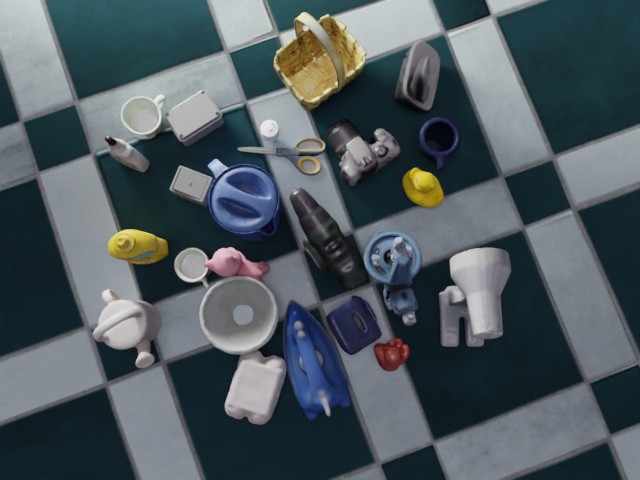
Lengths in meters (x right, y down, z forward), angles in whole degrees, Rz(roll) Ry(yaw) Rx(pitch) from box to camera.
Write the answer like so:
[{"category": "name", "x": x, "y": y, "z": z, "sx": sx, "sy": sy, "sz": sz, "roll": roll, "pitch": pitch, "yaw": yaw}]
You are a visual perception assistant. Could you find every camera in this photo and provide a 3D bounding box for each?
[{"category": "camera", "x": 0.088, "y": -0.212, "z": 1.280, "sx": 0.143, "sy": 0.101, "sz": 0.137, "roll": -34, "pitch": 85, "yaw": -5}]

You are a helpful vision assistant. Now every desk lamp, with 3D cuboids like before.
[{"category": "desk lamp", "x": 0.323, "y": 0.126, "z": 1.191, "sx": 0.118, "sy": 0.213, "sz": 0.203, "roll": 0, "pitch": 83, "yaw": -1}]

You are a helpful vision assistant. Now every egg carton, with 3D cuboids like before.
[{"category": "egg carton", "x": -0.136, "y": 0.315, "z": 1.228, "sx": 0.107, "sy": 0.069, "sz": 0.150, "roll": 16, "pitch": 83, "yaw": 0}]

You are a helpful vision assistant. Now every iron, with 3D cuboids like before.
[{"category": "iron", "x": -0.021, "y": 0.248, "z": 1.203, "sx": 0.118, "sy": 0.141, "sz": 0.258, "roll": -20, "pitch": 84, "yaw": -4}]

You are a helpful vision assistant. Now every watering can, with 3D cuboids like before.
[{"category": "watering can", "x": -0.394, "y": 0.178, "z": 1.174, "sx": 0.173, "sy": 0.194, "sz": 0.101, "roll": 34, "pitch": 84, "yaw": 3}]

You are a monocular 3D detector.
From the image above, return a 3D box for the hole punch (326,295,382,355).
[{"category": "hole punch", "x": 0.074, "y": 0.182, "z": 1.239, "sx": 0.101, "sy": 0.091, "sz": 0.108, "roll": -30, "pitch": 85, "yaw": -5}]

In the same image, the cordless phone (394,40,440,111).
[{"category": "cordless phone", "x": 0.229, "y": -0.379, "z": 1.261, "sx": 0.094, "sy": 0.185, "sz": 0.148, "roll": 10, "pitch": 83, "yaw": 0}]

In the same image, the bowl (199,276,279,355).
[{"category": "bowl", "x": -0.172, "y": 0.162, "z": 1.242, "sx": 0.167, "sy": 0.074, "sz": 0.167, "roll": 0, "pitch": 83, "yaw": -2}]

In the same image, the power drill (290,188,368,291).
[{"category": "power drill", "x": 0.011, "y": 0.004, "z": 1.199, "sx": 0.075, "sy": 0.208, "sz": 0.229, "roll": -36, "pitch": 85, "yaw": -5}]

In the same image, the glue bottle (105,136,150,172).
[{"category": "glue bottle", "x": -0.423, "y": -0.192, "z": 1.226, "sx": 0.078, "sy": 0.173, "sz": 0.037, "roll": 26, "pitch": 83, "yaw": 2}]

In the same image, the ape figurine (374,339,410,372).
[{"category": "ape figurine", "x": 0.154, "y": 0.247, "z": 1.233, "sx": 0.078, "sy": 0.092, "sz": 0.076, "roll": 20, "pitch": 83, "yaw": 1}]

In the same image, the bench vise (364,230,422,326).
[{"category": "bench vise", "x": 0.174, "y": 0.067, "z": 1.191, "sx": 0.121, "sy": 0.219, "sz": 0.207, "roll": -33, "pitch": 85, "yaw": -5}]

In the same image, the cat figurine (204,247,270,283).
[{"category": "cat figurine", "x": -0.177, "y": 0.056, "z": 1.233, "sx": 0.128, "sy": 0.117, "sz": 0.067, "roll": 20, "pitch": 83, "yaw": 1}]

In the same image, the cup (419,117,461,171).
[{"category": "cup", "x": 0.262, "y": -0.205, "z": 1.287, "sx": 0.091, "sy": 0.095, "sz": 0.118, "roll": -3, "pitch": 83, "yaw": -2}]

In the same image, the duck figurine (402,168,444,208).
[{"category": "duck figurine", "x": 0.236, "y": -0.121, "z": 1.281, "sx": 0.104, "sy": 0.086, "sz": 0.077, "roll": 44, "pitch": 84, "yaw": 4}]
